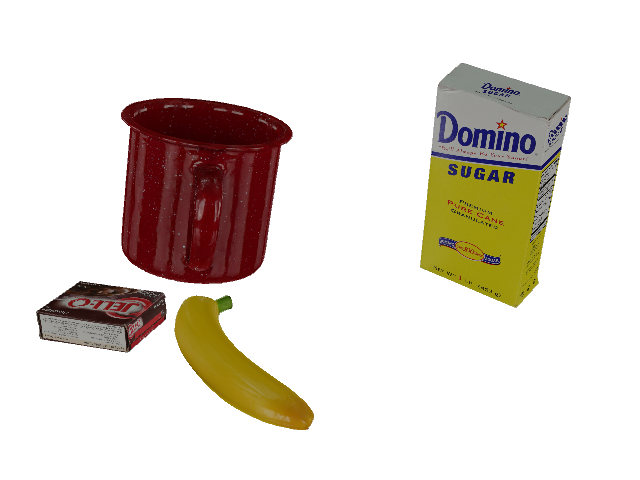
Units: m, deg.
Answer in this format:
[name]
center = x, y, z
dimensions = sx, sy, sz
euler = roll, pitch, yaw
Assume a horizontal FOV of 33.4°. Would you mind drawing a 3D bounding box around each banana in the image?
[banana]
center = -0.072, 0.089, 0.841
dimensions = 0.069, 0.037, 0.198
euler = -8, 30, -22

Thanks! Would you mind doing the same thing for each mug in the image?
[mug]
center = -0.064, -0.023, 0.581
dimensions = 0.093, 0.081, 0.117
euler = 4, 21, -13

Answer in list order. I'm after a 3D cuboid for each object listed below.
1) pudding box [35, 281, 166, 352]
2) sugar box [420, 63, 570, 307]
[pudding box]
center = -0.239, 0.083, 1.171
dimensions = 0.114, 0.039, 0.090
euler = 4, 20, 19
[sugar box]
center = 0.131, -0.040, 0.825
dimensions = 0.093, 0.176, 0.048
euler = 22, 44, 26
